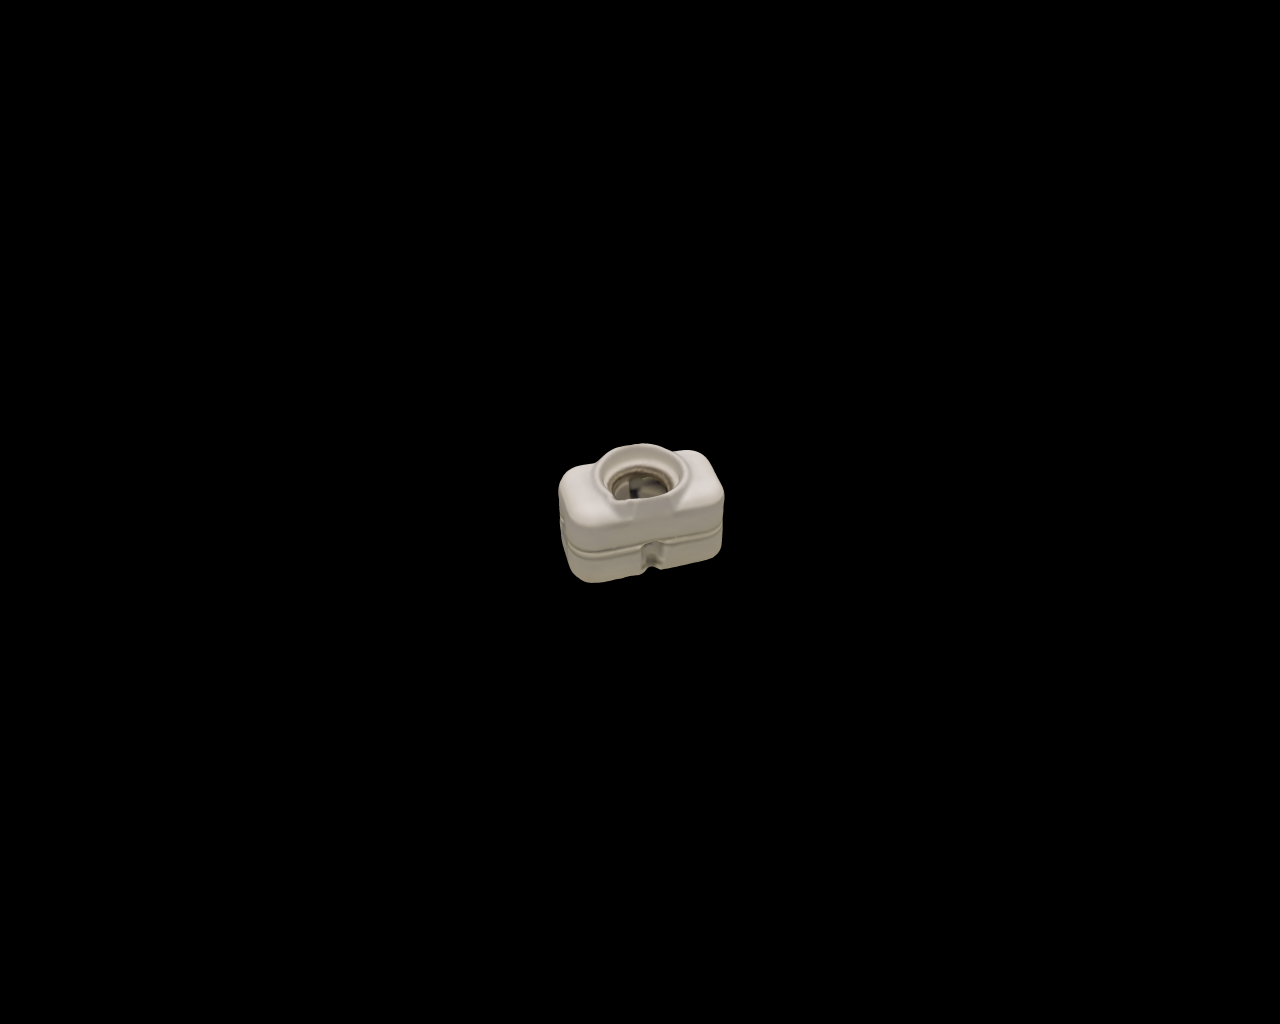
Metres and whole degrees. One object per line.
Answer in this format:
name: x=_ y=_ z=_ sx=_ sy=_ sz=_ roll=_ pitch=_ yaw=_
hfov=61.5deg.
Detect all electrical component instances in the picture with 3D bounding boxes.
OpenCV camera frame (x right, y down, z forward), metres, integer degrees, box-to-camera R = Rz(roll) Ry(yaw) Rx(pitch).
electrical component: x=0.001 y=-0.003 z=0.650 sx=0.095 sy=0.059 sz=0.054 roll=-10 pitch=43 yaw=-11
